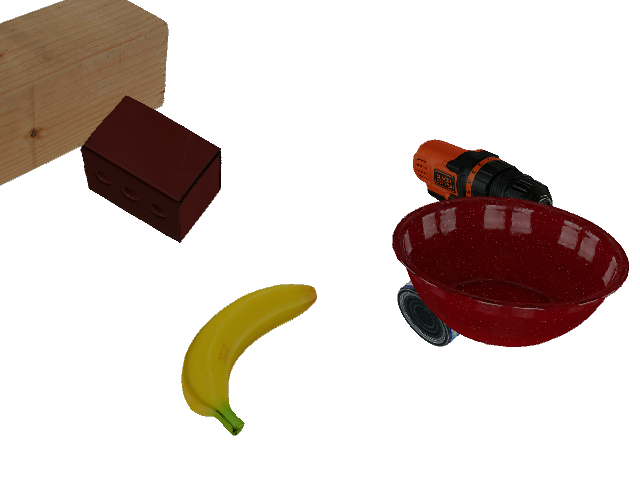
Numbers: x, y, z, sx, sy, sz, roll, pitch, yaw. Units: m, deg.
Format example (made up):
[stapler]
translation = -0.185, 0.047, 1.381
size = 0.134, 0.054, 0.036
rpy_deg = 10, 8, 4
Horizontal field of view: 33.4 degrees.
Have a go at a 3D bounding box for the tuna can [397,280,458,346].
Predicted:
[tuna can]
translation = 0.130, 0.081, 1.242
size = 0.033, 0.086, 0.086
rpy_deg = -37, 17, -24

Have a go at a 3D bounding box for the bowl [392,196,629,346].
[bowl]
translation = 0.129, 0.027, 0.747
size = 0.162, 0.055, 0.162
rpy_deg = 2, 28, -1

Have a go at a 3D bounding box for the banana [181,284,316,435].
[banana]
translation = -0.063, 0.084, 0.853
size = 0.069, 0.037, 0.197
rpy_deg = 27, 35, 3

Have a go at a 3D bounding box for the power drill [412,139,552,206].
[power drill]
translation = 0.162, 0.004, 1.050
size = 0.057, 0.188, 0.185
rpy_deg = -16, 26, -24

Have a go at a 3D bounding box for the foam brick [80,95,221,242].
[foam brick]
translation = -0.110, -0.047, 0.702
size = 0.078, 0.051, 0.053
rpy_deg = 30, -26, 11

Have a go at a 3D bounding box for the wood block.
[wood block]
translation = -0.235, -0.134, 0.913
size = 0.090, 0.091, 0.205
rpy_deg = 31, 42, 24
